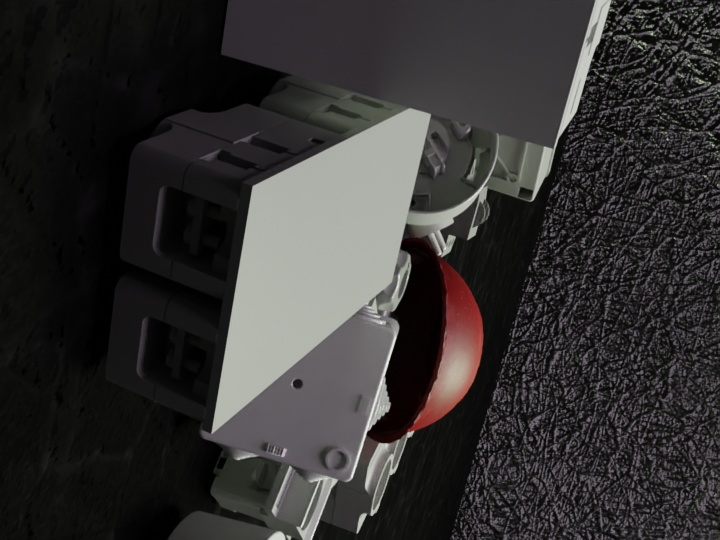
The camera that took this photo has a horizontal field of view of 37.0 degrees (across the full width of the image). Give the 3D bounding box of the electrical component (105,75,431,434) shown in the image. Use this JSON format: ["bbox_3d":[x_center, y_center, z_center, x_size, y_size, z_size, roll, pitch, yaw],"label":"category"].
[{"bbox_3d":[-0.037,-0.021,0.487,0.186,0.060,0.105,-37,144,-59],"label":"electrical component"}]

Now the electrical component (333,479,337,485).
[{"bbox_3d":[-0.040,0.147,0.789,0.062,0.043,0.043,-6,113,-75],"label":"electrical component"}]

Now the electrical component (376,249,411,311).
[{"bbox_3d":[0.000,0.000,0.715,0.043,0.062,0.043,18,90,-78],"label":"electrical component"}]

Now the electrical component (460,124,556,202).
[{"bbox_3d":[0.122,-0.130,0.968,0.108,0.109,0.056,95,20,-46],"label":"electrical component"}]

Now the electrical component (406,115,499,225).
[{"bbox_3d":[0.041,-0.081,0.710,0.064,0.099,0.099,86,24,-75],"label":"electrical component"}]

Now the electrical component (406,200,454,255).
[{"bbox_3d":[0.051,-0.050,0.862,0.079,0.044,0.077,67,21,-6],"label":"electrical component"}]

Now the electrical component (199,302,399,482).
[{"bbox_3d":[-0.032,0.058,0.573,0.048,0.100,0.099,-99,-154,-89],"label":"electrical component"}]

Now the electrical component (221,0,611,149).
[{"bbox_3d":[0.027,-0.120,0.456,0.061,0.150,0.089,-47,152,-62],"label":"electrical component"}]

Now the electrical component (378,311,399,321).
[{"bbox_3d":[0.003,0.025,0.801,0.065,0.047,0.076,48,59,-76],"label":"electrical component"}]

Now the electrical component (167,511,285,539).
[{"bbox_3d":[-0.089,0.183,0.580,0.108,0.060,0.108,17,90,-78],"label":"electrical component"}]

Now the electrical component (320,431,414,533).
[{"bbox_3d":[0.007,0.145,0.951,0.150,0.062,0.089,-57,161,-50],"label":"electrical component"}]

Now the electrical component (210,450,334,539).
[{"bbox_3d":[-0.055,0.132,0.655,0.081,0.064,0.042,83,26,-63],"label":"electrical component"}]

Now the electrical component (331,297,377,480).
[{"bbox_3d":[-0.030,0.070,0.694,0.108,0.056,0.108,82,28,-63],"label":"electrical component"}]
